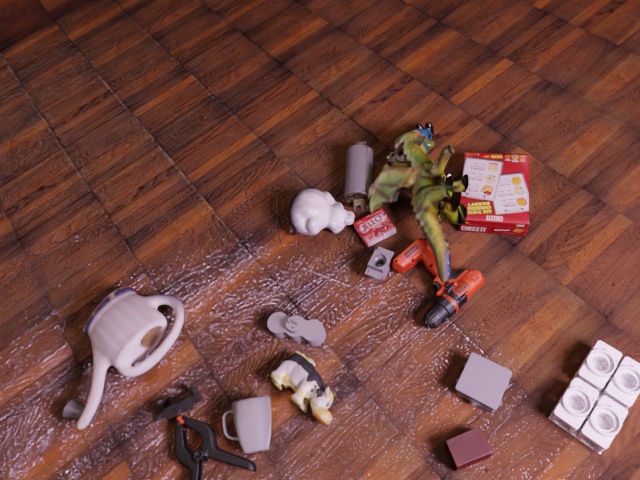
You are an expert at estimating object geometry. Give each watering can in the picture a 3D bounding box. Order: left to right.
[{"bbox_3d":[-0.488,0.253,1.235,0.226,0.101,0.352,31,66,28],"label":"watering can"}]

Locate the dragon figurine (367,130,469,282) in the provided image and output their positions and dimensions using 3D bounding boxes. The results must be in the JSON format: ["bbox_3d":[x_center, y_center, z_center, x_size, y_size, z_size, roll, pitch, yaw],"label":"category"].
[{"bbox_3d":[0.230,-0.103,1.280,0.242,0.120,0.416,-1,67,35],"label":"dragon figurine"}]

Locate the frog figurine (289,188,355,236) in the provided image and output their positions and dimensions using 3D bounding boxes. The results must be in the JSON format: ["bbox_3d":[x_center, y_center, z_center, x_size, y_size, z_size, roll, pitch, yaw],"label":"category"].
[{"bbox_3d":[0.004,-0.067,1.340,0.160,0.120,0.140,8,40,29],"label":"frog figurine"}]
